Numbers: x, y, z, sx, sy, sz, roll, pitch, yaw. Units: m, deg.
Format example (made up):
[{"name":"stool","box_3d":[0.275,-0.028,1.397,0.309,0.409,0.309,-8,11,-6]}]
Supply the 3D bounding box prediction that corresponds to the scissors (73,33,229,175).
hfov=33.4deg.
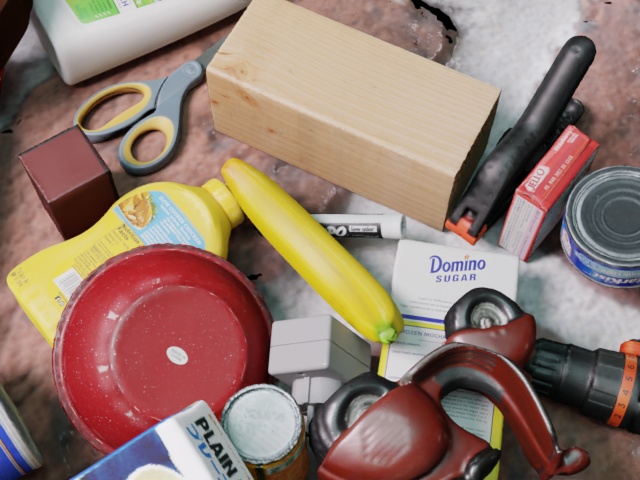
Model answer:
[{"name":"scissors","box_3d":[-0.105,-0.121,0.886,0.201,0.016,0.096,-27,68,-13]}]

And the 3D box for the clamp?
[{"name":"clamp","box_3d":[0.157,-0.075,0.811,0.039,0.120,0.171,30,71,22]}]

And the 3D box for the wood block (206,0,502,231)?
[{"name":"wood block","box_3d":[0.025,-0.101,0.836,0.206,0.090,0.090,24,66,12]}]

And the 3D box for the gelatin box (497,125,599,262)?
[{"name":"gelatin box","box_3d":[0.170,-0.034,0.803,0.030,0.089,0.073,35,69,17]}]

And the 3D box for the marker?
[{"name":"marker","box_3d":[0.005,-0.012,0.812,0.121,0.020,0.020,2,62,20]}]

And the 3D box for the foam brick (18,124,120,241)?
[{"name":"foam brick","box_3d":[-0.187,-0.039,0.811,0.051,0.078,0.053,-32,66,-15]}]

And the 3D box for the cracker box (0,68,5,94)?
[{"name":"cracker box","box_3d":[-0.345,-0.066,0.826,0.164,0.072,0.213,-1,63,-1]}]

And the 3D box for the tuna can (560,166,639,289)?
[{"name":"tuna can","box_3d":[0.217,-0.010,0.765,0.086,0.034,0.086,-4,61,7]}]

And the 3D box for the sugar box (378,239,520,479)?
[{"name":"sugar box","box_3d":[0.088,0.090,0.767,0.093,0.048,0.176,9,61,6]}]

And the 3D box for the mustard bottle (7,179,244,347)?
[{"name":"mustard bottle","box_3d":[-0.128,0.012,0.796,0.191,0.058,0.096,-37,71,-17]}]

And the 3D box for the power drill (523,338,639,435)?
[{"name":"power drill","box_3d":[0.247,0.053,0.781,0.184,0.057,0.187,17,67,8]}]

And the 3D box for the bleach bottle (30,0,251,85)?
[{"name":"bleach bottle","box_3d":[-0.122,-0.224,0.912,0.250,0.068,0.103,-27,67,-15]}]

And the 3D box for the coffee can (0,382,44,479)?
[{"name":"coffee can","box_3d":[-0.271,0.142,0.706,0.140,0.103,0.103,-31,68,-14]}]

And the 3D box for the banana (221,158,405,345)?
[{"name":"banana","box_3d":[0.001,0.012,0.768,0.037,0.069,0.198,-40,60,-10]}]

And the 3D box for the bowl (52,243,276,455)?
[{"name":"bowl","box_3d":[-0.100,0.079,0.732,0.162,0.055,0.162,2,82,-16]}]
